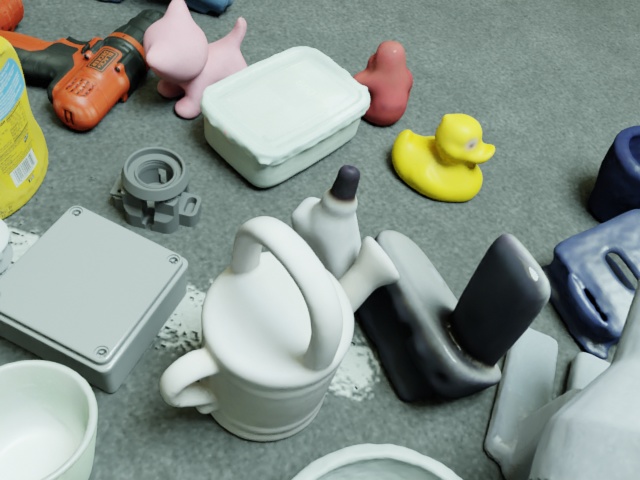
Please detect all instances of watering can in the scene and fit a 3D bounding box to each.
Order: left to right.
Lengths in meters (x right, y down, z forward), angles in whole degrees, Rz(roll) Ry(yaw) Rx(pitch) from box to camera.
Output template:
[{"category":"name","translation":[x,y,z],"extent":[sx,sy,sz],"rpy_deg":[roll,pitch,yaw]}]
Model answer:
[{"category":"watering can","translation":[-0.024,0.052,0.388],"extent":[0.100,0.194,0.173],"rpy_deg":[32,54,11]}]

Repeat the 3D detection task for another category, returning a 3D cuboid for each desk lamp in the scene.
[{"category":"desk lamp","translation":[0.195,0.113,0.382],"extent":[0.118,0.213,0.203],"rpy_deg":[24,53,5]}]

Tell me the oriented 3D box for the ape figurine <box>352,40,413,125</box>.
[{"category":"ape figurine","translation":[0.073,-0.182,0.642],"extent":[0.078,0.092,0.076],"rpy_deg":[0,55,-13]}]

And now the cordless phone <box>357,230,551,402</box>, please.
[{"category":"cordless phone","translation":[0.101,0.032,0.436],"extent":[0.094,0.185,0.147],"rpy_deg":[-19,61,-24]}]

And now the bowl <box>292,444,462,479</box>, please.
[{"category":"bowl","translation":[0.035,0.220,0.356],"extent":[0.167,0.075,0.167],"rpy_deg":[6,54,-8]}]

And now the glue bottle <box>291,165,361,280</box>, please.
[{"category":"glue bottle","translation":[0.004,0.002,0.444],"extent":[0.078,0.173,0.037],"rpy_deg":[30,54,10]}]

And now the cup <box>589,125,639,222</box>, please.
[{"category":"cup","translation":[0.335,-0.048,0.603],"extent":[0.092,0.095,0.117],"rpy_deg":[5,54,-9]}]

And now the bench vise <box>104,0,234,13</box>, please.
[{"category":"bench vise","translation":[-0.192,-0.361,0.630],"extent":[0.208,0.220,0.121],"rpy_deg":[-5,56,-16]}]

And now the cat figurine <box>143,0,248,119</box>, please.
[{"category":"cat figurine","translation":[-0.127,-0.191,0.587],"extent":[0.128,0.118,0.067],"rpy_deg":[-28,65,-28]}]

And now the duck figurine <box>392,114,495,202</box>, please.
[{"category":"duck figurine","translation":[0.131,-0.096,0.597],"extent":[0.104,0.086,0.077],"rpy_deg":[25,53,6]}]

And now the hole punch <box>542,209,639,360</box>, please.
[{"category":"hole punch","translation":[0.276,0.039,0.530],"extent":[0.101,0.091,0.108],"rpy_deg":[-12,58,-20]}]
